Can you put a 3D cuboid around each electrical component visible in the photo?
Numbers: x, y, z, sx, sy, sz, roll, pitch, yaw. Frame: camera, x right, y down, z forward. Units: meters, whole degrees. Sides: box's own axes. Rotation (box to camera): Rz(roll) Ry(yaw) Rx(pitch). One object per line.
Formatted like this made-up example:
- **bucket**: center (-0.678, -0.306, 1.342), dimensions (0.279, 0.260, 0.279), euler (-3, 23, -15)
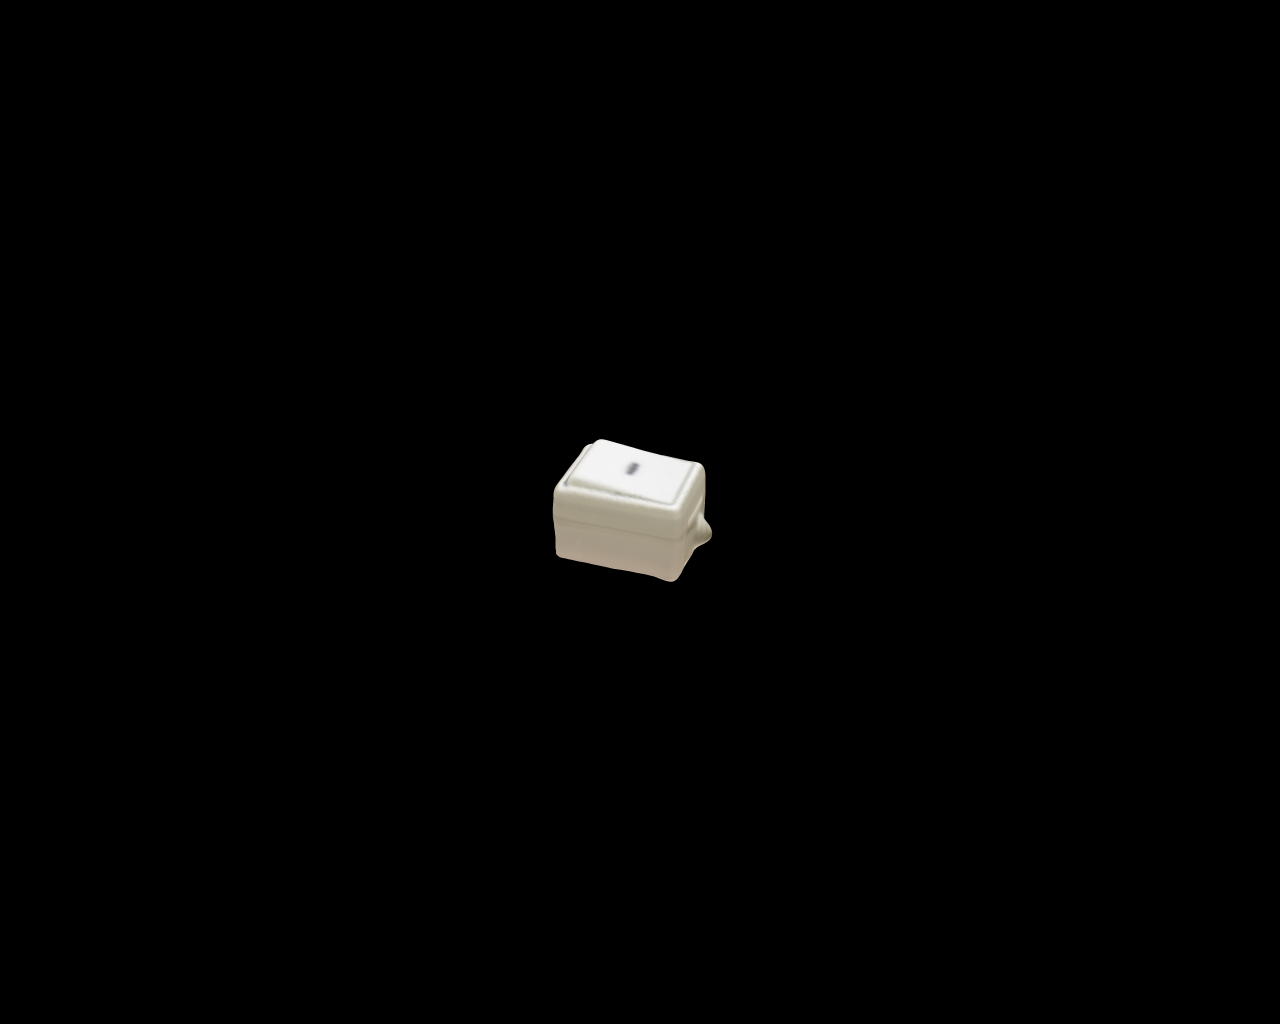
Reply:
- **electrical component**: center (0.001, -0.003, 0.650), dimensions (0.096, 0.061, 0.062), euler (11, 36, 16)
